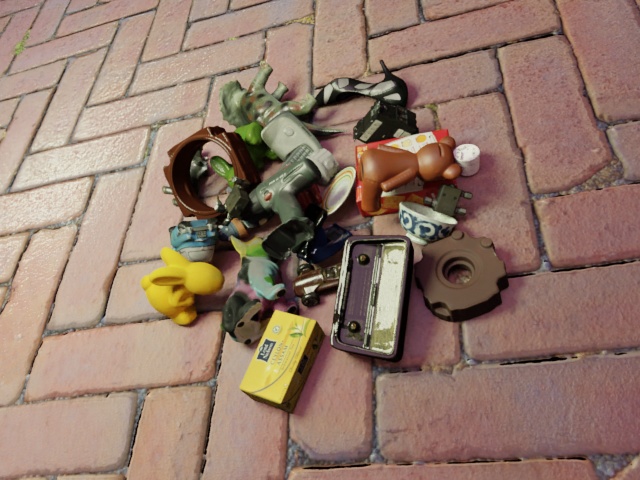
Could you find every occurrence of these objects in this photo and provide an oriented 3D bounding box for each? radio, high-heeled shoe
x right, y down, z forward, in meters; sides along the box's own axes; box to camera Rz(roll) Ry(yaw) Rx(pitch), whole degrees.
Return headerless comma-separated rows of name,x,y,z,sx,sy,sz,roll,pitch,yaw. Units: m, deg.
radio,0.100,0.105,1.012,0.131,0.073,0.229,4,73,20
high-heeled shoe,0.105,-0.362,1.398,0.249,0.086,0.145,-25,80,25

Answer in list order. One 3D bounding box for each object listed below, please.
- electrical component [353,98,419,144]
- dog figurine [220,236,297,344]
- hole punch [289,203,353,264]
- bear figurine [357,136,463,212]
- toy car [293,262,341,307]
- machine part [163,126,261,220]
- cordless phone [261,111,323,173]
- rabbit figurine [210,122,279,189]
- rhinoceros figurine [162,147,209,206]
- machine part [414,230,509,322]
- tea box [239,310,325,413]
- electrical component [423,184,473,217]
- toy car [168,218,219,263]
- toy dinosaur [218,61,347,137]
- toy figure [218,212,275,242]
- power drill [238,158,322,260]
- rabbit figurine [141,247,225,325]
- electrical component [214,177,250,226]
electrical component,0.159,-0.253,1.241,0.115,0.134,0.058,-41,37,49
dog figurine,-0.150,0.088,1.138,0.191,0.108,0.219,-36,48,-3
hole punch,-0.002,-0.003,1.145,0.115,0.092,0.142,-57,26,2
bear figurine,0.180,-0.140,1.096,0.196,0.131,0.120,-5,60,-5
toy car,0.039,0.072,1.110,0.202,0.053,0.089,-16,50,11
machine part,-0.259,-0.153,1.280,0.201,0.087,0.201,-25,89,23
cordless phone,-0.096,-0.203,1.298,0.184,0.146,0.089,-55,29,-14
rabbit figurine,-0.198,-0.194,1.349,0.159,0.121,0.170,2,72,26
rhinoceros figurine,-0.350,-0.176,1.416,0.112,0.073,0.190,-11,53,15
machine part,0.267,0.067,1.025,0.179,0.056,0.179,-10,55,15
tea box,-0.069,0.229,1.028,0.098,0.068,0.169,9,61,25
electrical component,0.260,-0.084,1.095,0.094,0.021,0.063,15,102,-6
toy car,-0.275,0.008,1.208,0.109,0.162,0.103,-8,89,-25
toy dinosaur,-0.128,-0.333,1.423,0.192,0.131,0.405,-48,57,0
toy figure,-0.170,-0.042,1.263,0.154,0.057,0.064,-37,26,-2
power drill,-0.088,-0.056,1.132,0.232,0.086,0.207,-35,35,20
rabbit figurine,-0.284,0.084,1.140,0.173,0.162,0.122,-14,43,31
electrical component,-0.194,-0.091,1.190,0.102,0.045,0.078,-49,33,25
